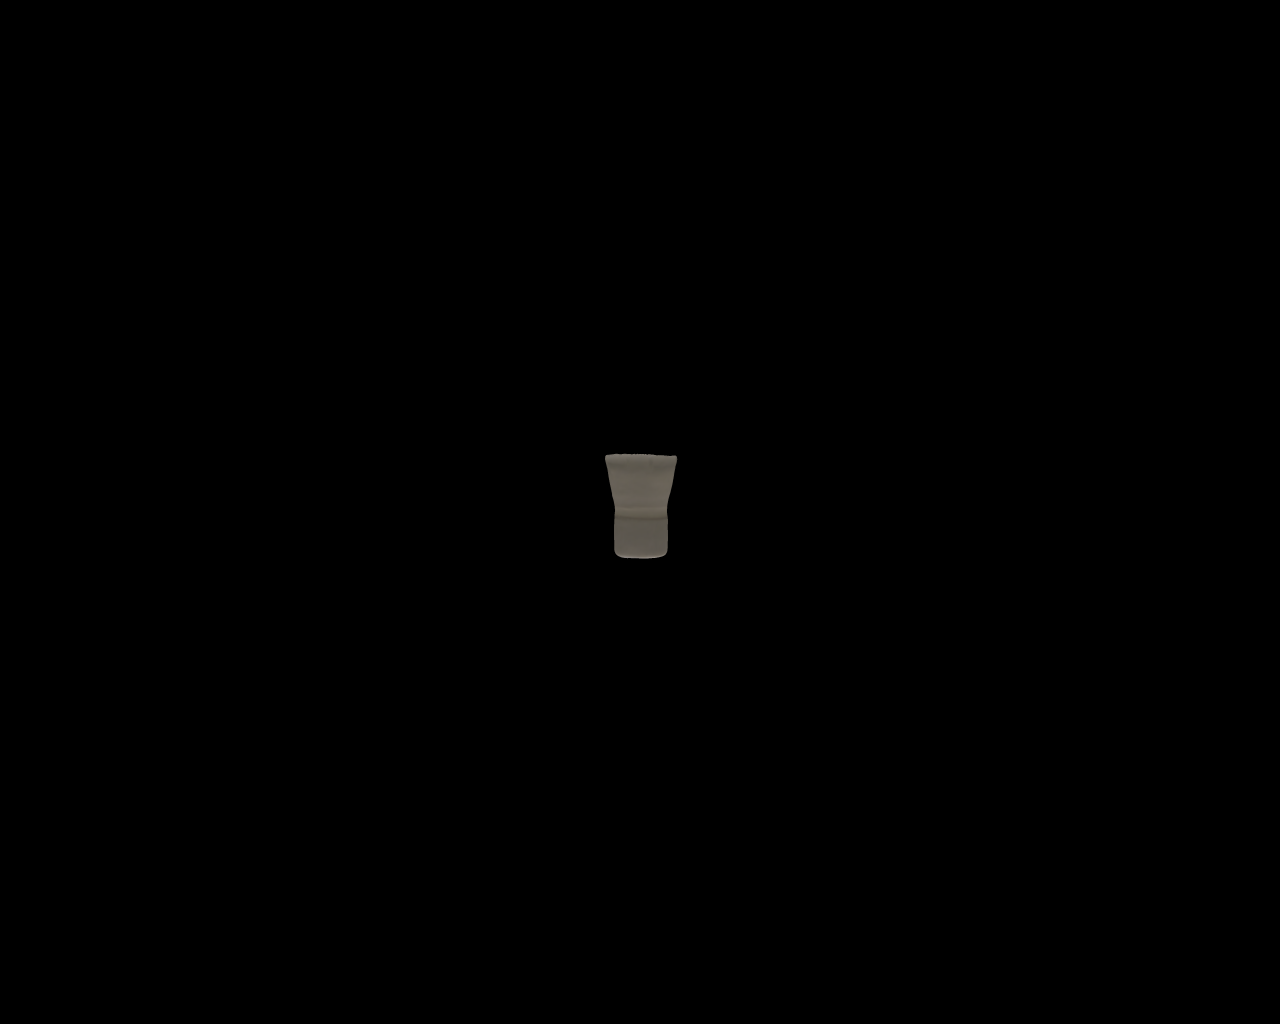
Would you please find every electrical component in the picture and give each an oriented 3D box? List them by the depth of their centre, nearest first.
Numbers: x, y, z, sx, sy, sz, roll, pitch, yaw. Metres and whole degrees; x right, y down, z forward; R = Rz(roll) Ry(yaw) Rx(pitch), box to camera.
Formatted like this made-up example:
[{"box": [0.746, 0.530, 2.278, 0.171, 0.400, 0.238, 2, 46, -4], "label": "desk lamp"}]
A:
[{"box": [0.001, -0.003, 0.650, 0.044, 0.065, 0.044, 0, 5, 0], "label": "electrical component"}]
